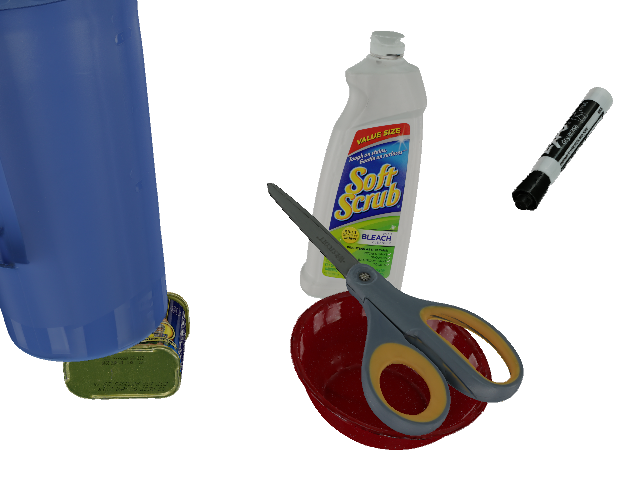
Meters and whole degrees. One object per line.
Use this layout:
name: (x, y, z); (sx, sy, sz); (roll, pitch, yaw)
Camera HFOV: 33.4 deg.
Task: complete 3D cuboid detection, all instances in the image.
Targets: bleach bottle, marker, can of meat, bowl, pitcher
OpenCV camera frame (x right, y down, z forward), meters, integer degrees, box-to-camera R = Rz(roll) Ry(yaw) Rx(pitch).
bleach bottle: (0.041, -0.068, 0.994); (0.102, 0.251, 0.068); (4, 22, -2)
marker: (0.167, -0.063, 0.736); (0.020, 0.020, 0.121); (0, 42, 50)
can of meat: (-0.165, 0.090, 0.913); (0.102, 0.057, 0.084); (-1, 29, -2)
bowl: (0.051, 0.112, 0.845); (0.162, 0.055, 0.162); (9, 37, -7)
pitcher: (-0.171, -0.045, 0.662); (0.149, 0.243, 0.145); (-10, 27, -11)

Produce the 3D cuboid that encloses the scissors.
scissors: (0.019, 0.039, 0.607); (0.202, 0.016, 0.096); (32, 53, 23)
